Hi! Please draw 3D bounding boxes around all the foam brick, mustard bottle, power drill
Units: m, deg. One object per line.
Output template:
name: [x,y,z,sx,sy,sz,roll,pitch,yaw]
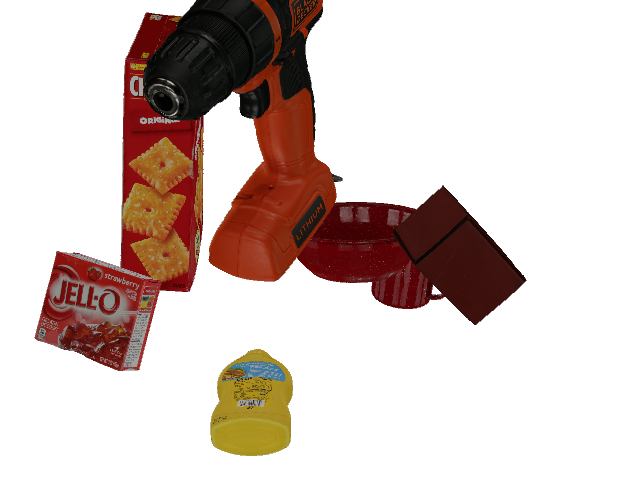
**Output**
foam brick: [0.099,0.011,0.764,0.078,0.051,0.053,44,9,-31]
mustard bottle: [-0.083,0.193,1.346,0.096,0.058,0.191,-2,25,1]
power drill: [-0.038,-0.069,0.626,0.057,0.188,0.184,17,43,19]

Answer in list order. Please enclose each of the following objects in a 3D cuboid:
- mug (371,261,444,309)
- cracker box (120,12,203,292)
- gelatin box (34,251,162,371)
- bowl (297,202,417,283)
mug: [0.122,0.042,1.419,0.117,0.081,0.093,18,26,27]
cracker box: [-0.140,-0.084,0.983,0.072,0.214,0.164,4,25,-5]
gelatin box: [-0.174,0.054,0.831,0.089,0.073,0.030,16,3,25]
bowl: [0.036,0.004,1.101,0.162,0.055,0.162,-1,15,0]
